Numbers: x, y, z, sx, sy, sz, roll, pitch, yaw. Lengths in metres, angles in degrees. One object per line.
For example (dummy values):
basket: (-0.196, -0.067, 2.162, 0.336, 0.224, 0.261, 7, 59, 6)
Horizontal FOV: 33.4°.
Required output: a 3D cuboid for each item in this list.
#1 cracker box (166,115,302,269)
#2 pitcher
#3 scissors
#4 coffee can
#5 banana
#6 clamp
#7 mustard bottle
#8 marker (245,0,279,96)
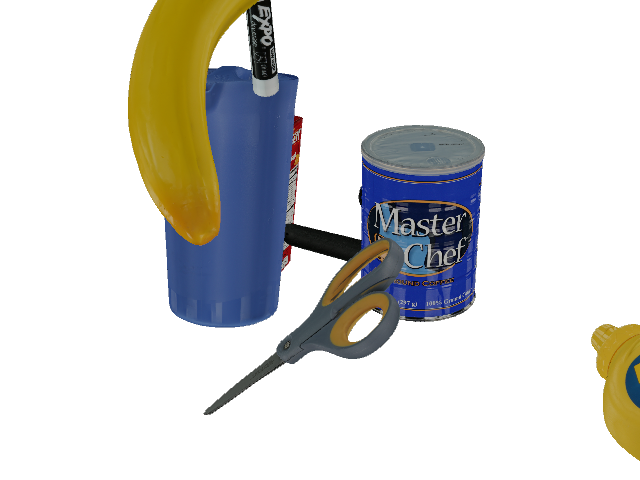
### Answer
cracker box: (-0.118, -0.070, 1.430, 0.164, 0.214, 0.072, 12, 26, 13)
pitcher: (-0.086, -0.047, 1.038, 0.149, 0.243, 0.145, -2, 15, -17)
scissors: (-0.011, 0.081, 0.736, 0.016, 0.202, 0.096, 35, 17, -27)
coffee can: (0.085, -0.016, 0.914, 0.103, 0.140, 0.103, -1, 25, 0)
banana: (-0.059, -0.086, 0.530, 0.069, 0.197, 0.037, 11, -35, 6)
clamp: (0.066, 0.017, 1.248, 0.164, 0.036, 0.210, -22, 52, -39)
mustard bottle: (0.220, 0.101, 0.609, 0.096, 0.058, 0.192, -18, 31, -17)
marker: (-0.041, -0.150, 0.722, 0.020, 0.020, 0.121, 0, -44, 3)
